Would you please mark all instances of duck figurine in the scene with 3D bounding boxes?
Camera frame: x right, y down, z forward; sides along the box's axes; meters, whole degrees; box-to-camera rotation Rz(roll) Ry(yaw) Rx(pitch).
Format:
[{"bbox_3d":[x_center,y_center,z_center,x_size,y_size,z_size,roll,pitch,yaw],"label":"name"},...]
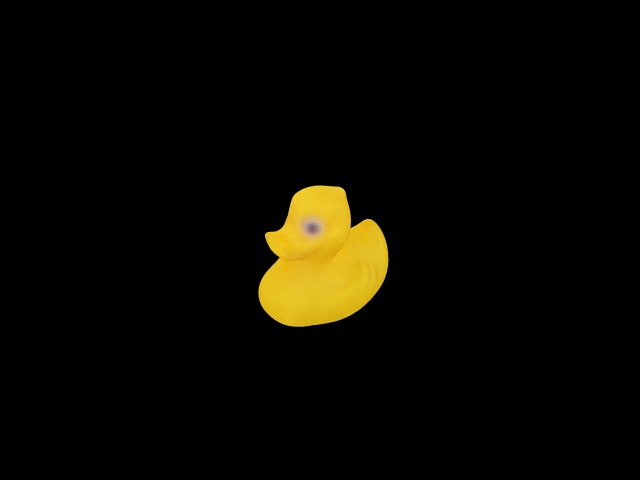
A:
[{"bbox_3d":[0.004,0.001,0.400,0.105,0.086,0.077,-24,41,-31],"label":"duck figurine"}]
